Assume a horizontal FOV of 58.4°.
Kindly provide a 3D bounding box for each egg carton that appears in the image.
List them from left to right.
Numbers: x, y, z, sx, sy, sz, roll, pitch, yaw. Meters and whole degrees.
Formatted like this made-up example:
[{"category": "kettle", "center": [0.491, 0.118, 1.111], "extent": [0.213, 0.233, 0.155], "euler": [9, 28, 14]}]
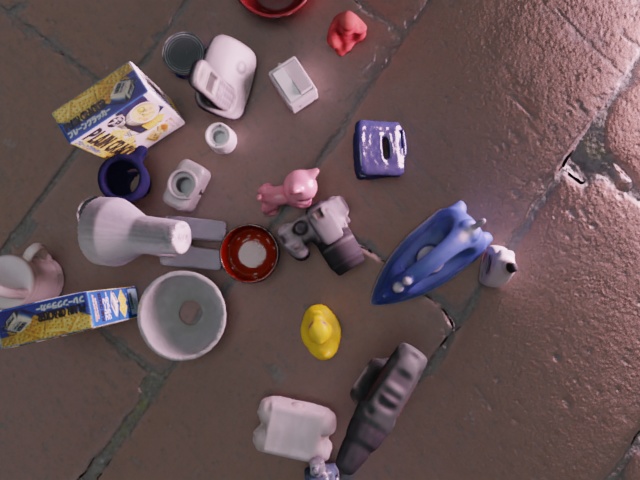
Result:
[{"category": "egg carton", "center": [-0.047, 0.353, 1.070], "extent": [0.150, 0.069, 0.107], "euler": [10, 88, 3]}]

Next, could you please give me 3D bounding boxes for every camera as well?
[{"category": "camera", "center": [0.010, 0.004, 1.066], "extent": [0.143, 0.101, 0.137], "euler": [-32, 87, 1]}]

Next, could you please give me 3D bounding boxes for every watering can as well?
[{"category": "watering can", "center": [-0.560, 0.083, 1.038], "extent": [0.101, 0.194, 0.173], "euler": [11, 88, 3]}]

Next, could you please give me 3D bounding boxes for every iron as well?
[{"category": "iron", "center": [0.195, 0.041, 1.037], "extent": [0.258, 0.141, 0.118], "euler": [-40, 87, 0]}]

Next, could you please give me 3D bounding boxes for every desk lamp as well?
[{"category": "desk lamp", "center": [-0.290, -0.007, 1.022], "extent": [0.203, 0.213, 0.118], "euler": [5, 88, 3]}]

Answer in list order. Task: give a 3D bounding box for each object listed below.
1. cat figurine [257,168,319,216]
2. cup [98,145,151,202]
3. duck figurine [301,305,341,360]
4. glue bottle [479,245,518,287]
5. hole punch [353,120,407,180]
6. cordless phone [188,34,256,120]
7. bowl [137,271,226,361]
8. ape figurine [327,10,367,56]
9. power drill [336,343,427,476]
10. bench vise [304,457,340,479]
[{"category": "cat figurine", "center": [-0.057, -0.091, 1.064], "extent": [0.127, 0.118, 0.067], "euler": [-14, 87, 2]}, {"category": "cup", "center": [-0.354, -0.123, 1.088], "extent": [0.091, 0.095, 0.118], "euler": [31, 89, 3]}, {"category": "duck figurine", "center": [0.000, 0.175, 1.067], "extent": [0.077, 0.086, 0.105], "euler": [-10, 87, 2]}, {"category": "glue bottle", "center": [0.322, 0.047, 1.016], "extent": [0.037, 0.173, 0.078], "euler": [7, 88, 3]}, {"category": "hole punch", "center": [0.113, -0.171, 1.074], "extent": [0.101, 0.091, 0.109], "euler": [-4, 88, 2]}, {"category": "cordless phone", "center": [-0.184, -0.311, 1.044], "extent": [0.094, 0.185, 0.148], "euler": [13, 88, 3]}, {"category": "bowl", "center": [-0.253, 0.140, 1.084], "extent": [0.167, 0.075, 0.167], "euler": [0, 88, 2]}, {"category": "ape figurine", "center": [0.050, -0.402, 1.085], "extent": [0.077, 0.092, 0.076], "euler": [-2, 88, 2]}, {"category": "power drill", "center": [0.101, 0.280, 0.998], "extent": [0.075, 0.208, 0.230], "euler": [32, 89, 4]}, {"category": "bench vise", "center": [0.000, 0.498, 0.988], "extent": [0.121, 0.220, 0.207], "euler": [-28, 87, 1]}]
